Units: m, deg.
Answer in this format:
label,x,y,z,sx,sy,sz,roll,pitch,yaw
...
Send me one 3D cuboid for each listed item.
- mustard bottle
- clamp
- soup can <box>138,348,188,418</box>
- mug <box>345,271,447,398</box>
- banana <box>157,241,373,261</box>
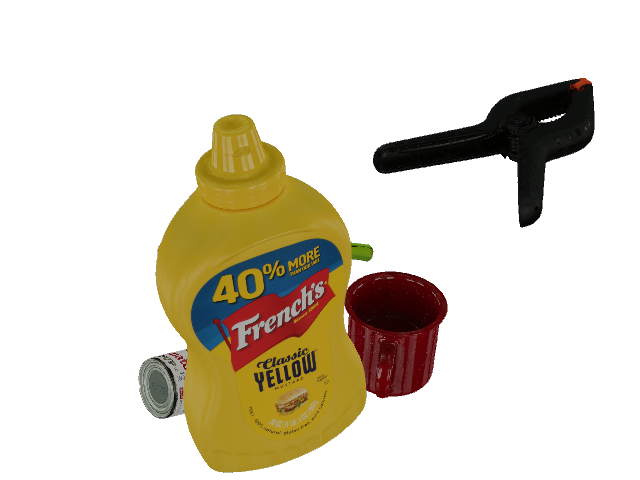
label,x,y,z,sx,sy,sz,roll,pitch,yaw
mustard bottle,-0.030,0.025,0.525,0.096,0.191,0.058,-19,38,-16
clamp,0.172,-0.081,0.901,0.209,0.036,0.165,-28,39,-27
soup can,-0.139,0.151,1.165,0.102,0.068,0.069,-9,6,-43
mug,0.064,0.095,0.967,0.093,0.081,0.117,6,35,5
banana,-0.062,0.011,0.801,0.198,0.037,0.069,1,-15,33
